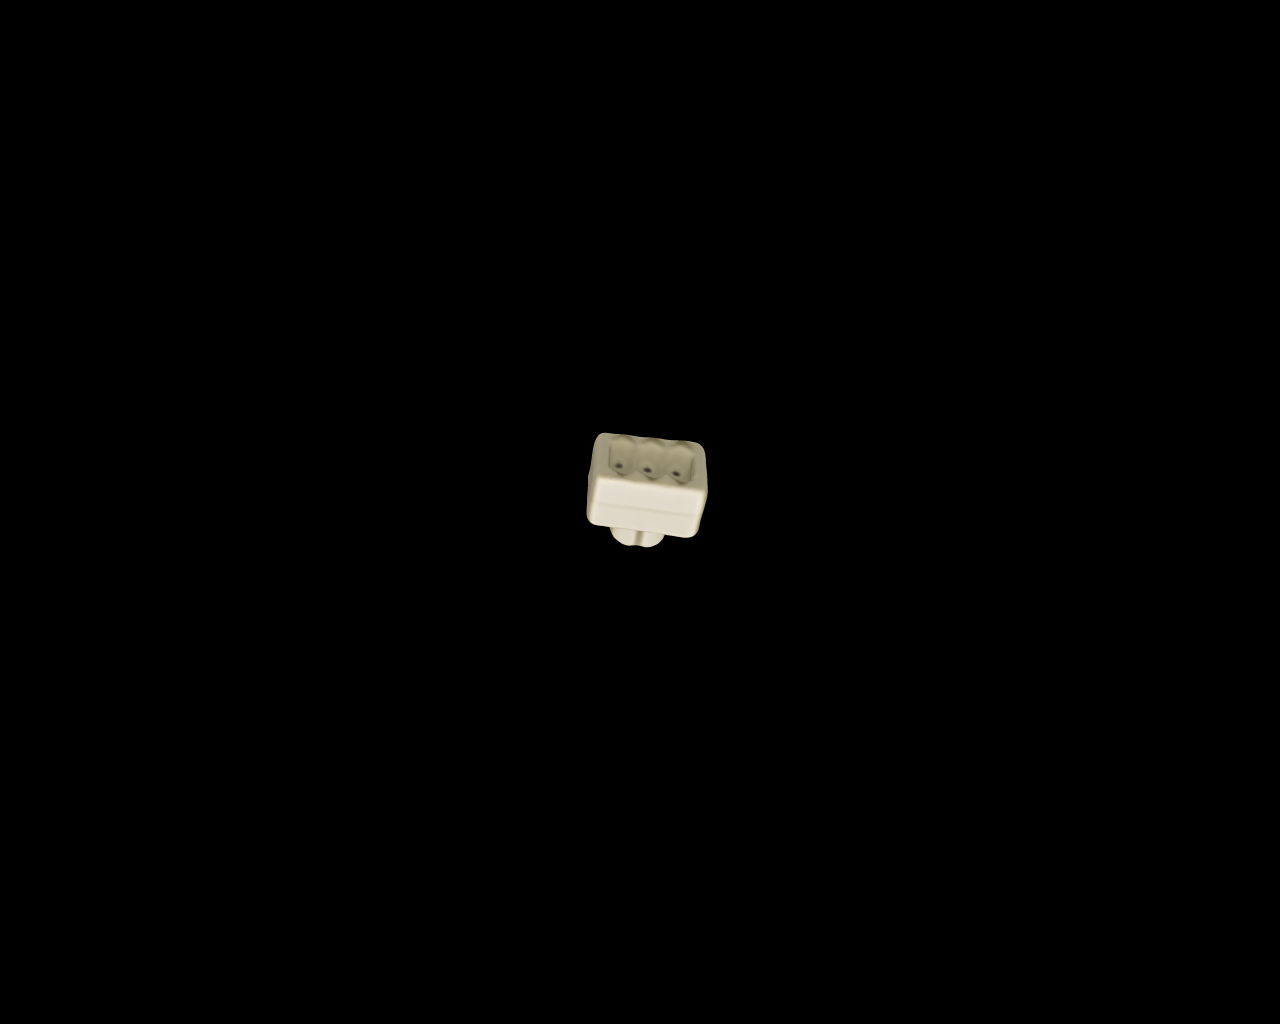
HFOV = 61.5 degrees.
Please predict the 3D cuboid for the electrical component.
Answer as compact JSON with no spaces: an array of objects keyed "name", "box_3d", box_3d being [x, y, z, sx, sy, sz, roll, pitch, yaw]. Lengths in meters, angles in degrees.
[{"name":"electrical component","box_3d":[0.001,-0.003,0.650,0.066,0.076,0.047,7,40,-6]}]
